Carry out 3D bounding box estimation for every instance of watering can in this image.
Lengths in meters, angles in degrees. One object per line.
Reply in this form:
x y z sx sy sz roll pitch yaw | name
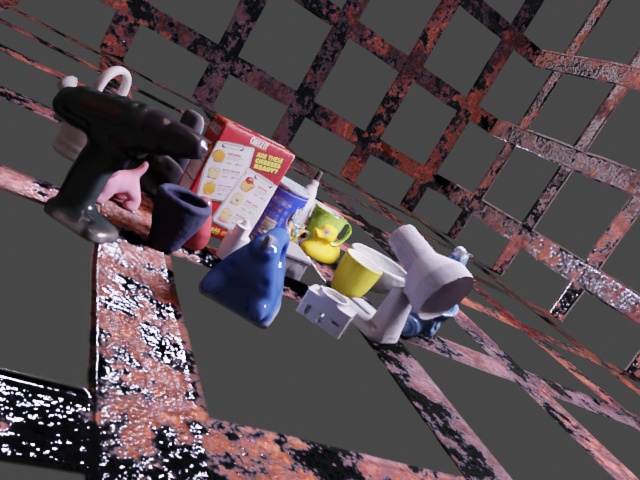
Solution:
-0.425 -0.245 1.085 0.173 0.194 0.101 28 12 -12 | watering can

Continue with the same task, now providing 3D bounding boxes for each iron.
-0.087 0.035 0.892 0.118 0.141 0.258 31 12 1 | iron

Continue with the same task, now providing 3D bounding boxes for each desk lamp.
0.156 0.092 1.075 0.118 0.213 0.202 16 19 -50 | desk lamp

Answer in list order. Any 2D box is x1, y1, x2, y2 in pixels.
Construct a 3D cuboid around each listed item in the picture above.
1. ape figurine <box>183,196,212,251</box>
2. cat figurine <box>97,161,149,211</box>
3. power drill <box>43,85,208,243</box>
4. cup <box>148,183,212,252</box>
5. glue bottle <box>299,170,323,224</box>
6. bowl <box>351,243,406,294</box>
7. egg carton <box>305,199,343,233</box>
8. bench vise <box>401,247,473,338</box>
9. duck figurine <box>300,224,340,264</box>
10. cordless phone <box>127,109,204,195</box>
-0.214 -0.035 0.985 0.076 0.092 0.078 38 14 32 | ape figurine
-0.343 -0.120 0.959 0.067 0.117 0.128 38 14 31 | cat figurine
-0.291 -0.106 0.809 0.229 0.208 0.076 32 12 8 | power drill
-0.236 -0.035 0.928 0.092 0.095 0.117 26 13 -20 | cup
-0.040 -0.106 1.500 0.037 0.173 0.078 22 14 -34 | glue bottle
0.133 0.081 1.396 0.167 0.074 0.167 29 12 -7 | bowl
-0.003 -0.068 1.688 0.150 0.069 0.107 30 12 -5 | egg carton
0.252 0.104 1.242 0.121 0.219 0.208 32 12 6 | bench vise
0.013 0.005 1.388 0.105 0.086 0.077 22 14 -34 | duck figurine
-0.314 -0.193 1.162 0.147 0.185 0.094 34 12 14 | cordless phone
